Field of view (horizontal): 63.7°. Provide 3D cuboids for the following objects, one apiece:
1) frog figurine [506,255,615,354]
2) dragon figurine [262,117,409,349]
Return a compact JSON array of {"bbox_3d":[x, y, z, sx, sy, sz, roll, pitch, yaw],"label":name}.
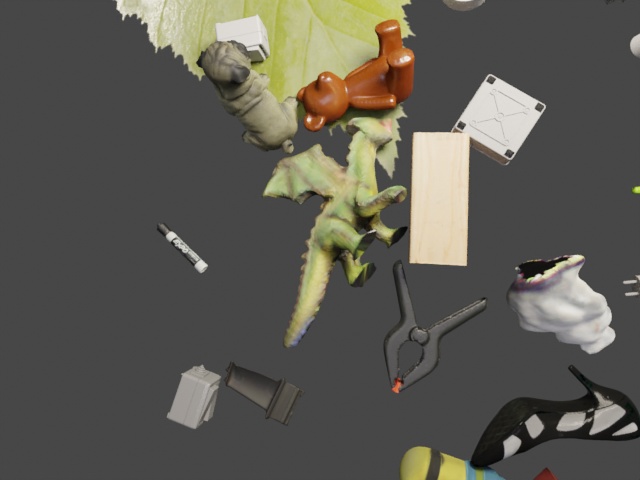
[{"bbox_3d":[0.372,0.113,0.794,0.136,0.124,0.159,-24,93,39],"label":"frog figurine"},{"bbox_3d":[0.003,-0.044,0.879,0.246,0.121,0.410,42,90,26],"label":"dragon figurine"}]
